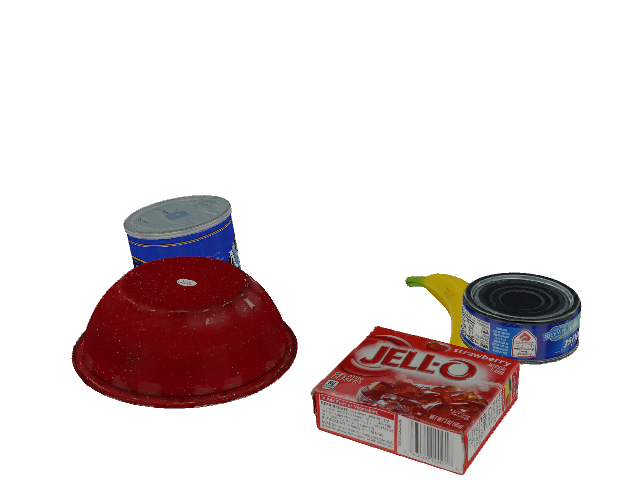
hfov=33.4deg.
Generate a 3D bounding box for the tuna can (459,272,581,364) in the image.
[{"bbox_3d":[0.144,0.055,0.772,0.086,0.034,0.086,0,23,0],"label":"tuna can"}]

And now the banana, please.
[{"bbox_3d":[0.139,0.087,1.093,0.070,0.037,0.198,-28,29,10],"label":"banana"}]

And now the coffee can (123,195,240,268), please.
[{"bbox_3d":[-0.126,0.039,1.032,0.103,0.140,0.103,-8,20,3],"label":"coffee can"}]

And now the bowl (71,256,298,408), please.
[{"bbox_3d":[-0.096,0.054,0.759,0.162,0.055,0.162,1,23,-1],"label":"bowl"}]

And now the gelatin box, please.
[{"bbox_3d":[0.051,0.082,0.569,0.089,0.030,0.073,13,30,29],"label":"gelatin box"}]
